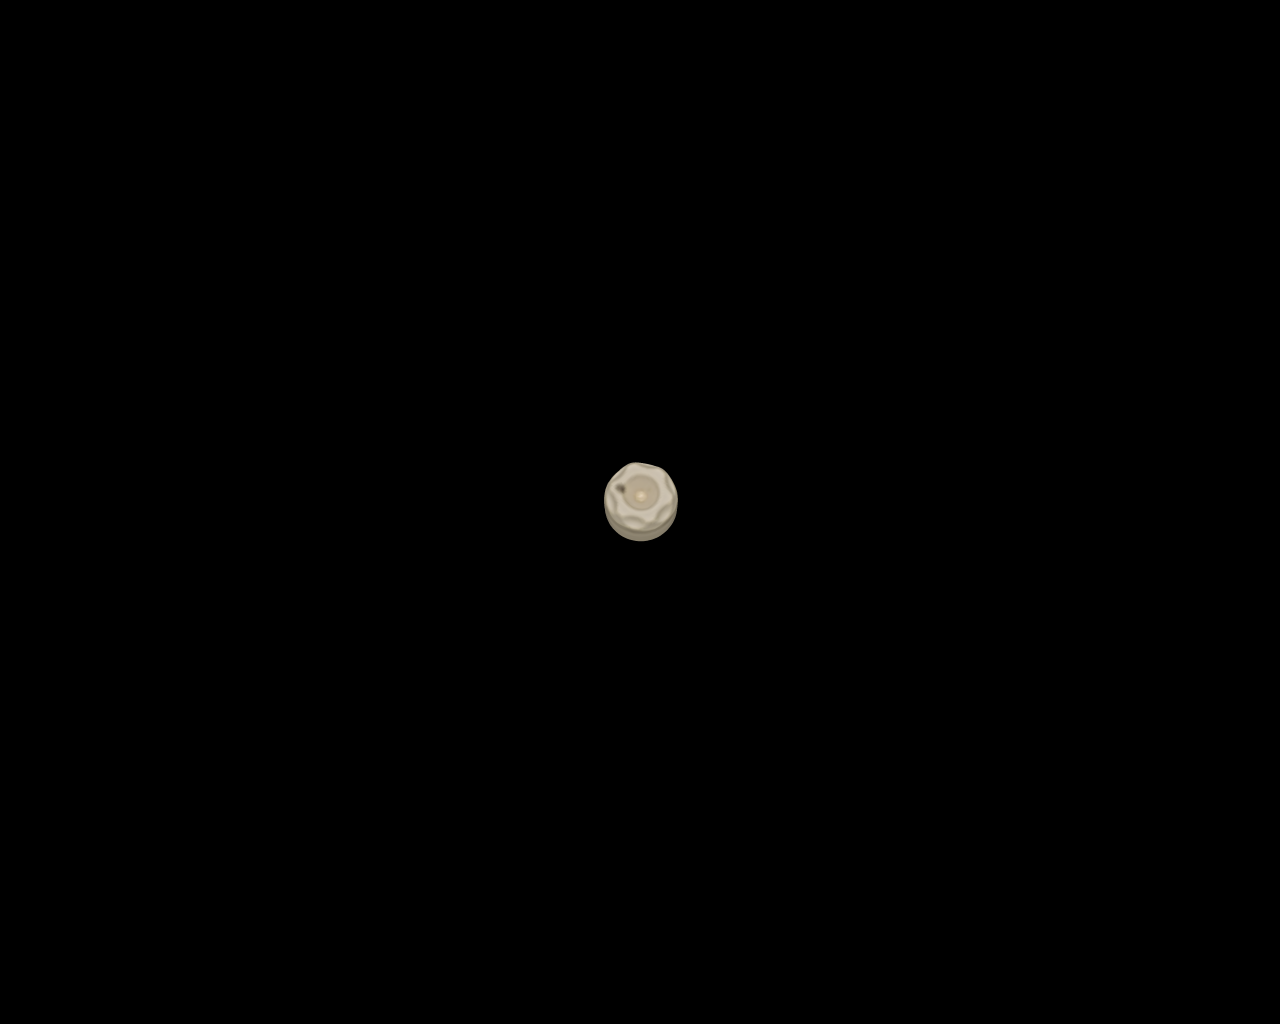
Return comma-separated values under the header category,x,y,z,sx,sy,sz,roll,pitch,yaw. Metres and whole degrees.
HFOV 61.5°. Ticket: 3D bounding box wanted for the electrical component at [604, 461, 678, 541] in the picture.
category,x,y,z,sx,sy,sz,roll,pitch,yaw
electrical component,0.001,-0.003,0.650,0.043,0.043,0.062,0,-18,0
